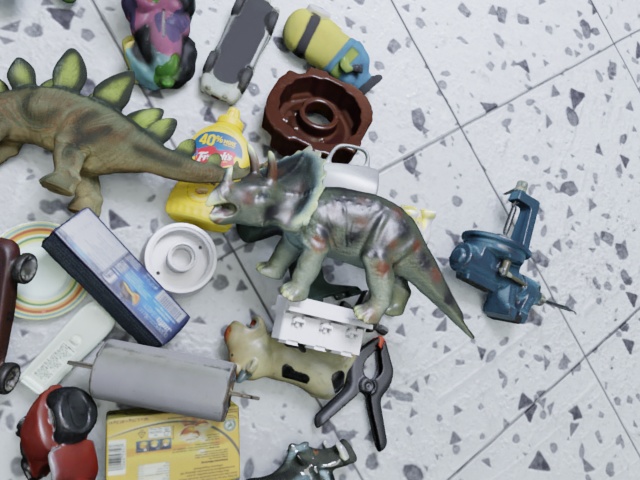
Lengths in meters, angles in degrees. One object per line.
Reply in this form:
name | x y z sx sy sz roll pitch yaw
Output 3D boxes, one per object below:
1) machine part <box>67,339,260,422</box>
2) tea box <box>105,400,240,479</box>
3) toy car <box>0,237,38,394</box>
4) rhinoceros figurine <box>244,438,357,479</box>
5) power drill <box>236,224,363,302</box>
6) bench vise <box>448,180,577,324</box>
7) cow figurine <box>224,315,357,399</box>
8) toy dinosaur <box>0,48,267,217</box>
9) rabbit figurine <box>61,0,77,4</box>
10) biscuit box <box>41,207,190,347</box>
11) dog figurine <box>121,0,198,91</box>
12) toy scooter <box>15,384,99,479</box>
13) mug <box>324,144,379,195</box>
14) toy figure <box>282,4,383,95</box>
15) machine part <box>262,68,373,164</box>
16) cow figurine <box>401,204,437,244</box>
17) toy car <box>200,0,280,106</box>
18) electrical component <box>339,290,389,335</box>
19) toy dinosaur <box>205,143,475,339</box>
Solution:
machine part | -0.196 0.178 0.685 0.243 0.079 0.079 10 76 -2
tea box | -0.195 0.271 0.714 0.169 0.068 0.098 2 81 -21
toy car | -0.402 0.096 0.656 0.089 0.053 0.202 8 91 2
rhinoceros figurine | -0.034 0.349 0.766 0.190 0.073 0.112 -17 76 -21
power drill | -0.002 -0.003 0.832 0.232 0.086 0.207 -16 88 -21
bench vise | 0.337 0.017 0.940 0.223 0.129 0.240 24 80 -14
cow figurine | -0.051 0.172 0.784 0.195 0.085 0.127 30 65 -15
toy dinosaur | -0.306 -0.138 0.715 0.471 0.105 0.198 22 72 -9
rabbit figurine | -0.397 -0.414 0.738 0.159 0.121 0.170 38 55 -4
biscuit box | -0.266 0.056 0.710 0.202 0.063 0.059 51 46 -14
dog figurine | -0.218 -0.328 0.735 0.108 0.219 0.191 -1 80 -18
toy scooter | -0.327 0.277 0.652 0.135 0.075 0.184 -29 71 18
mug | 0.026 -0.086 0.780 0.107 0.081 0.109 10 96 -10
toy figure | 0.019 -0.312 0.898 0.180 0.082 0.089 44 67 -11
machine part | -0.005 -0.191 0.856 0.179 0.056 0.179 8 60 -13
cow figurine | 0.121 -0.009 0.858 0.167 0.068 0.098 -5 106 -53
toy car | -0.126 -0.308 0.855 0.073 0.056 0.201 24 72 -9
electrical component | 0.078 0.113 0.874 0.094 0.021 0.063 32 71 -12
toy dinosaur | 0.049 -0.002 0.713 0.405 0.131 0.192 16 103 -14
